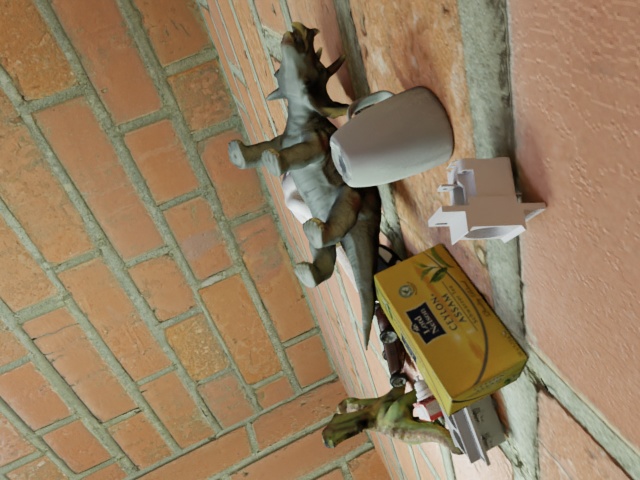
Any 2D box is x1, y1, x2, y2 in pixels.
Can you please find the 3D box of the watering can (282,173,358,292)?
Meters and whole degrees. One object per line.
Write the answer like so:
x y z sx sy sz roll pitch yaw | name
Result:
0.003 -0.053 1.060 0.224 0.104 0.347 172 75 -83 | watering can

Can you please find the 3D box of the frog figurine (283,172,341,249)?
0.005 -0.061 0.887 0.121 0.137 0.161 -23 69 54 | frog figurine

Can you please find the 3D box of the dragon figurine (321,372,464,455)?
0.125 0.394 1.081 0.409 0.243 0.122 162 89 -84 | dragon figurine
